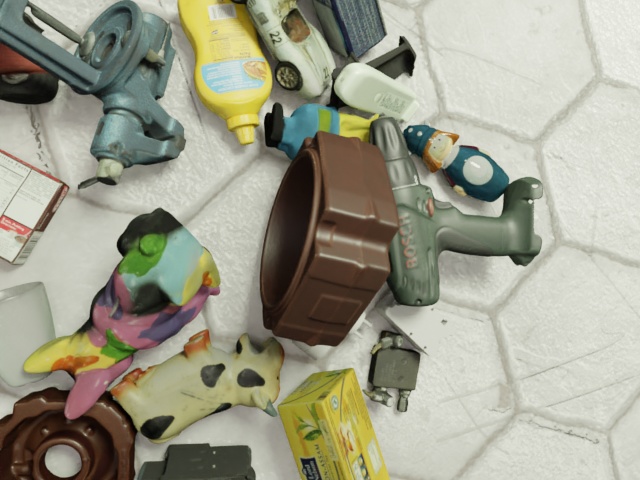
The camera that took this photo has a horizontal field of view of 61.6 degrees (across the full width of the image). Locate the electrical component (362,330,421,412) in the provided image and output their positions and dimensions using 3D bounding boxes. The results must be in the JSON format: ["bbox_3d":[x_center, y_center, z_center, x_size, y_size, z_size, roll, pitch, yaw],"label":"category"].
[{"bbox_3d":[0.094,0.173,0.709,0.078,0.045,0.102,16,87,-8],"label":"electrical component"}]

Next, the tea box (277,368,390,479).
[{"bbox_3d":[0.021,0.256,0.660,0.068,0.098,0.169,-17,92,28],"label":"tea box"}]

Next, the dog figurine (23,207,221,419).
[{"bbox_3d":[-0.218,0.085,0.588,0.108,0.191,0.219,42,71,7],"label":"dog figurine"}]

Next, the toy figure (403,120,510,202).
[{"bbox_3d":[0.182,-0.109,0.724,0.154,0.058,0.064,31,63,-6],"label":"toy figure"}]

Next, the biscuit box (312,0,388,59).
[{"bbox_3d":[0.018,-0.317,0.635,0.063,0.059,0.202,-38,140,-8],"label":"biscuit box"}]

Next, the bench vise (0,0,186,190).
[{"bbox_3d":[-0.253,-0.183,0.584,0.240,0.129,0.223,32,71,-50],"label":"bench vise"}]

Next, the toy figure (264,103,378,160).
[{"bbox_3d":[0.020,-0.122,0.683,0.180,0.082,0.089,5,105,-17],"label":"toy figure"}]

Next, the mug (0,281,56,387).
[{"bbox_3d":[-0.355,0.114,0.611,0.109,0.081,0.107,-19,101,-18],"label":"mug"}]

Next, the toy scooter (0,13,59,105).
[{"bbox_3d":[-0.392,-0.224,0.613,0.184,0.075,0.135,-3,91,-6],"label":"toy scooter"}]

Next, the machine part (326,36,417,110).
[{"bbox_3d":[0.068,-0.217,0.701,0.139,0.084,0.039,-31,64,-21],"label":"machine part"}]

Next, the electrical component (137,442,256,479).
[{"bbox_3d":[-0.144,0.284,0.630,0.134,0.115,0.058,2,87,-12],"label":"electrical component"}]

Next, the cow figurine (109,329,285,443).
[{"bbox_3d":[-0.132,0.176,0.649,0.195,0.085,0.127,-28,96,-6],"label":"cow figurine"}]

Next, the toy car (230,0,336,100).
[{"bbox_3d":[-0.047,-0.266,0.651,0.201,0.056,0.073,57,43,-27],"label":"toy car"}]

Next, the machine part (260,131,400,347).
[{"bbox_3d":[-0.001,-0.002,0.598,0.087,0.201,0.201,14,42,-17],"label":"machine part"}]

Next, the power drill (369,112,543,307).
[{"bbox_3d":[0.162,-0.038,0.651,0.207,0.086,0.231,-3,92,-18],"label":"power drill"}]

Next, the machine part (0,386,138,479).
[{"bbox_3d":[-0.301,0.258,0.632,0.179,0.056,0.179,0,90,-9],"label":"machine part"}]
